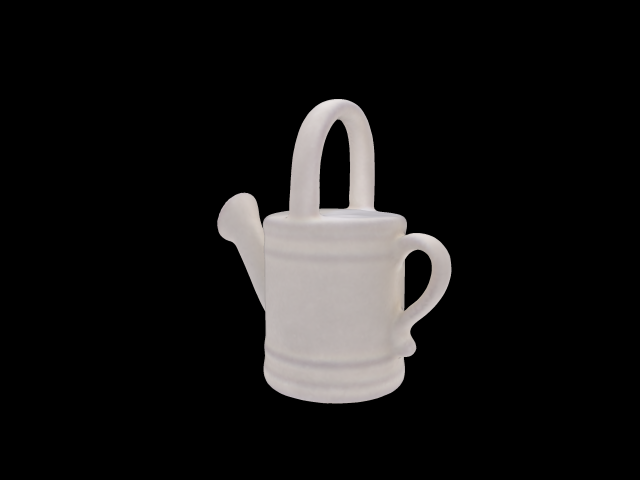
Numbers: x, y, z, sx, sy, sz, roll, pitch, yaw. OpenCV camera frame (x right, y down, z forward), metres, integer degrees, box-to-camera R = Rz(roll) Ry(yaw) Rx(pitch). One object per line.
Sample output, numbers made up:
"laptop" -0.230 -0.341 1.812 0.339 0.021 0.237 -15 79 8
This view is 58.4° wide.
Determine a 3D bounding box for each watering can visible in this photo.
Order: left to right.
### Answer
"watering can" 0.003 0.002 0.398 0.172 0.194 0.101 1 7 11
